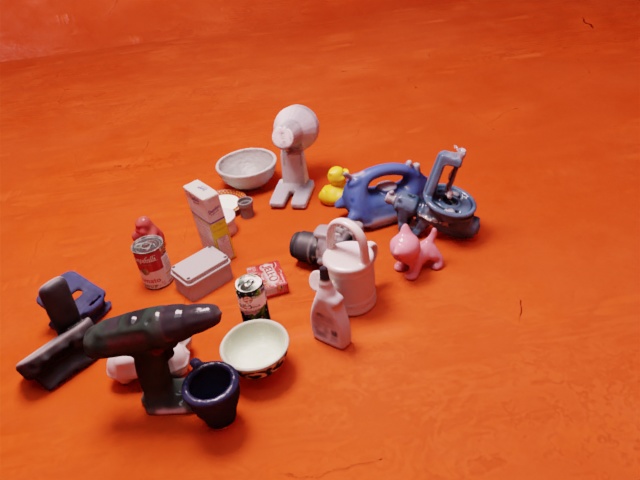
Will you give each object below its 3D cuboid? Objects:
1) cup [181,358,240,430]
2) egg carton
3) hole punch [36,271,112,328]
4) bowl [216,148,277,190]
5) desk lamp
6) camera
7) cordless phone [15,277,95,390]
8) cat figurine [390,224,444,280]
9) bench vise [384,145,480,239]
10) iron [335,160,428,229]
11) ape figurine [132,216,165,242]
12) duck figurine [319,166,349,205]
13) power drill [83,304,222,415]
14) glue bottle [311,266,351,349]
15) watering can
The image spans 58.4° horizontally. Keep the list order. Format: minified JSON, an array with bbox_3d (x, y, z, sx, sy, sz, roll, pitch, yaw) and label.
[{"bbox_3d":[-0.176,0.253,0.934,0.092,0.095,0.117,-26,40,-25],"label":"cup"},{"bbox_3d":[-0.308,0.207,1.042,0.150,0.069,0.107,-8,35,-2],"label":"egg carton"},{"bbox_3d":[-0.499,0.126,1.168,0.100,0.091,0.109,10,39,22],"label":"hole punch"},{"bbox_3d":[-0.195,-0.184,1.567,0.167,0.075,0.167,-4,35,3],"label":"bowl"},{"bbox_3d":[-0.069,-0.222,1.479,0.117,0.214,0.203,1,36,11],"label":"desk lamp"},{"bbox_3d":[0.011,0.004,1.247,0.136,0.101,0.143,11,39,24],"label":"camera"},{"bbox_3d":[-0.491,0.162,1.034,0.093,0.185,0.148,19,43,32],"label":"cordless phone"},{"bbox_3d":[0.194,0.016,1.185,0.128,0.118,0.067,-23,38,-21],"label":"cat figurine"},{"bbox_3d":[0.246,-0.098,1.249,0.207,0.220,0.121,-4,35,3],"label":"bench vise"},{"bbox_3d":[0.166,-0.128,1.372,0.259,0.142,0.118,-17,37,-14],"label":"iron"},{"bbox_3d":[-0.409,-0.016,1.351,0.076,0.092,0.077,-24,39,-22],"label":"ape figurine"},{"bbox_3d":[0.039,-0.144,1.464,0.105,0.086,0.077,-33,43,-32],"label":"duck figurine"},{"bbox_3d":[-0.255,0.190,0.936,0.229,0.209,0.075,-4,35,3],"label":"power drill"},{"bbox_3d":[0.015,0.116,1.026,0.077,0.173,0.037,20,43,32],"label":"glue bottle"},{"bbox_3d":[0.052,0.049,1.097,0.100,0.194,0.173,8,38,19],"label":"watering can"}]
